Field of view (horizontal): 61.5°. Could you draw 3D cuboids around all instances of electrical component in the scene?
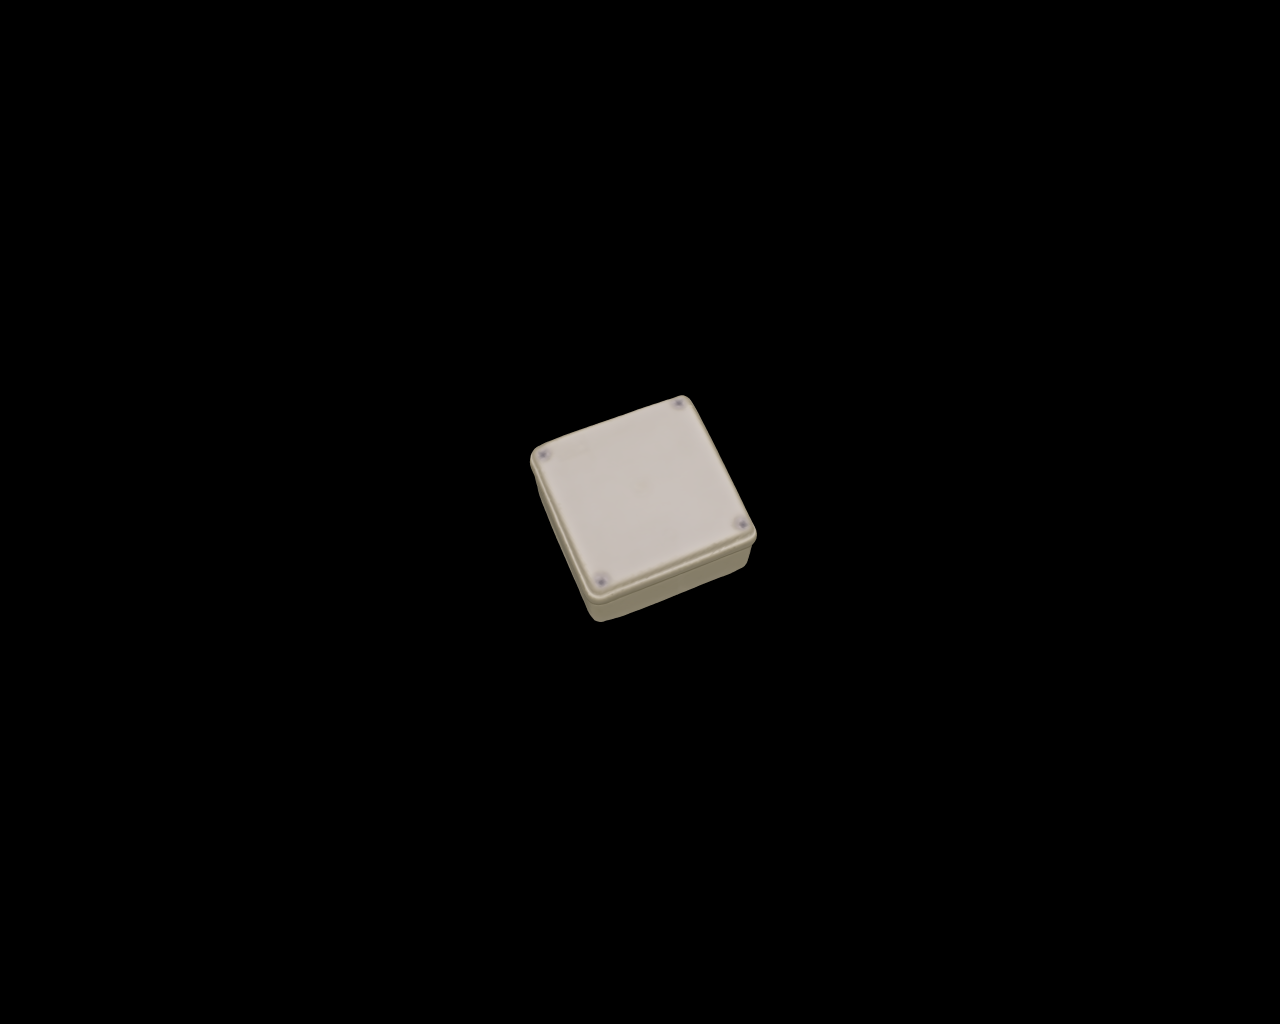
[{"bbox_3d":[0.001,-0.003,0.650,0.109,0.109,0.056,-20,-24,-9],"label":"electrical component"}]
